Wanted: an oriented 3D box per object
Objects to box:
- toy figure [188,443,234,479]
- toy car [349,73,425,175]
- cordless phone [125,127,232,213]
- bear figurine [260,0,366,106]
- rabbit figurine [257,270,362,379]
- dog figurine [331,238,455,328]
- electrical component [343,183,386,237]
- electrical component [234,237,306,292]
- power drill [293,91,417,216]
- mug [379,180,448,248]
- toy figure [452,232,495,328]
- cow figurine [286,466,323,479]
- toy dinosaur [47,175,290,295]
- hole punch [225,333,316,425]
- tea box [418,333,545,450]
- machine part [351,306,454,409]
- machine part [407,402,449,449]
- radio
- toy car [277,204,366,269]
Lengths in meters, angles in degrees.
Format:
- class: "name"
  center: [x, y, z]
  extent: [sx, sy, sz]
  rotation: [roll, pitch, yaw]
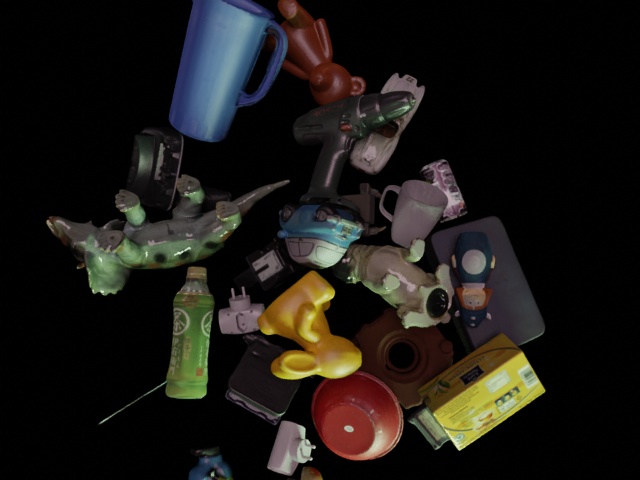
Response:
- class: "toy figure"
  center: [-0.173, 0.433, 0.893]
  extent: [0.089, 0.082, 0.180]
  rotation: [-8, 80, 2]
- class: "toy car"
  center: [0.122, -0.213, 0.983]
  extent: [0.073, 0.056, 0.201]
  rotation: [28, 84, 5]
- class: "cordless phone"
  center: [-0.243, -0.117, 0.965]
  extent: [0.184, 0.089, 0.146]
  rotation: [13, 100, -6]
- class: "bear figurine"
  center: [-0.018, -0.317, 0.970]
  extent: [0.120, 0.132, 0.196]
  rotation: [-35, 78, 27]
- class: "rabbit figurine"
  center: [-0.010, 0.159, 0.880]
  extent: [0.162, 0.122, 0.173]
  rotation: [-40, 83, -28]
- class: "dog figurine"
  center: [0.117, 0.072, 0.912]
  extent: [0.121, 0.191, 0.172]
  rotation: [-37, 108, -23]
- class: "electrical component"
  center: [0.076, -0.050, 0.971]
  extent: [0.078, 0.045, 0.102]
  rotation: [-9, 78, 29]
- class: "electrical component"
  center: [-0.094, 0.051, 0.954]
  extent: [0.119, 0.048, 0.075]
  rotation: [-37, 80, 26]
- class: "power drill"
  center: [0.045, -0.148, 0.914]
  extent: [0.232, 0.086, 0.207]
  rotation: [3, 83, 36]
- class: "mug"
  center: [0.154, -0.043, 0.935]
  extent: [0.110, 0.081, 0.107]
  rotation: [20, 124, 7]
- class: "toy figure"
  center: [0.247, 0.065, 0.871]
  extent: [0.064, 0.057, 0.154]
  rotation: [-4, 82, 41]
- class: "cow figurine"
  center: [-0.040, 0.471, 0.882]
  extent: [0.127, 0.085, 0.195]
  rotation: [16, 85, 3]
- class: "toy dinosaur"
  center: [-0.251, -0.007, 0.928]
  extent: [0.405, 0.192, 0.131]
  rotation: [-9, 65, -15]
- class: "hole punch"
  center: [-0.093, 0.243, 0.923]
  extent: [0.142, 0.092, 0.116]
  rotation: [27, 54, 7]
- class: "tea box"
  center: [0.256, 0.240, 0.856]
  extent: [0.170, 0.068, 0.098]
  rotation: [-33, 110, 1]
- class: "machine part"
  center: [0.140, 0.199, 0.928]
  extent: [0.179, 0.056, 0.179]
  rotation: [0, 82, 3]
- class: "machine part"
  center: [0.225, 0.287, 0.924]
  extent: [0.139, 0.039, 0.084]
  rotation: [-44, 75, -2]
- class: "radio"
  center: [0.283, 0.079, 0.933]
  extent: [0.131, 0.073, 0.229]
  rotation: [-21, 84, -2]
- class: "toy car"
  center: [-0.002, -0.003, 0.905]
  extent: [0.109, 0.162, 0.103]
  rotation: [17, 83, -38]
